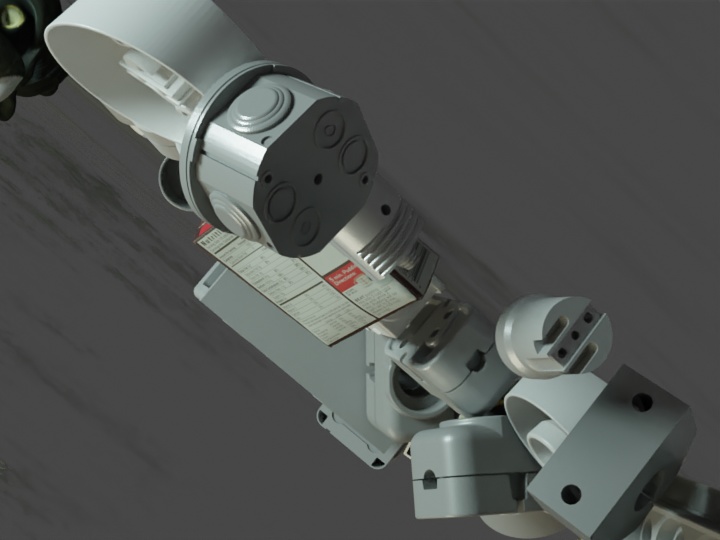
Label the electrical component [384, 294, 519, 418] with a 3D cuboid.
[{"bbox_3d":[0.064,0.058,0.713,0.059,0.053,0.095,42,172,-15],"label":"electrical component"}]

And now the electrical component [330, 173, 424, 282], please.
[{"bbox_3d":[-0.001,-0.030,0.554,0.081,0.043,0.043,42,172,-16],"label":"electrical component"}]

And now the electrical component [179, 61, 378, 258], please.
[{"bbox_3d":[-0.035,-0.048,0.477,0.051,0.080,0.080,28,167,37],"label":"electrical component"}]

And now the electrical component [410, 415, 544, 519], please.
[{"bbox_3d":[0.081,0.124,0.680,0.095,0.059,0.054,5,165,-34],"label":"electrical component"}]

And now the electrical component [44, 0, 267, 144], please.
[{"bbox_3d":[-0.091,-0.099,0.507,0.099,0.064,0.099,39,173,6],"label":"electrical component"}]

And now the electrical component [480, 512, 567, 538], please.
[{"bbox_3d":[0.132,0.162,0.847,0.099,0.099,0.064,32,164,45],"label":"electrical component"}]

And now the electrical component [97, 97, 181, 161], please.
[{"bbox_3d":[-0.106,-0.092,0.667,0.138,0.052,0.073,36,172,25],"label":"electrical component"}]

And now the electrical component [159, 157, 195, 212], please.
[{"bbox_3d":[-0.091,-0.067,0.742,0.079,0.043,0.077,10,-162,1],"label":"electrical component"}]

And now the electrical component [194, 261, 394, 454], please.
[{"bbox_3d":[-0.024,0.039,0.833,0.186,0.105,0.060,42,172,-16],"label":"electrical component"}]

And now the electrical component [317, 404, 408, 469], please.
[{"bbox_3d":[0.027,0.104,0.926,0.078,0.113,0.057,38,-169,11],"label":"electrical component"}]

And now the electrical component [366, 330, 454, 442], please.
[{"bbox_3d":[0.038,0.075,0.789,0.054,0.095,0.059,-2,-175,-16],"label":"electrical component"}]

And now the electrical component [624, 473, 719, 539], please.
[{"bbox_3d":[0.198,0.160,0.596,0.063,0.078,0.121,11,177,-9],"label":"electrical component"}]

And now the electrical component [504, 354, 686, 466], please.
[{"bbox_3d":[0.134,0.092,0.627,0.099,0.064,0.099,48,165,17],"label":"electrical component"}]

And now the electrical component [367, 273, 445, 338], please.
[{"bbox_3d":[0.000,0.000,0.718,0.100,0.048,0.100,42,173,-8],"label":"electrical component"}]

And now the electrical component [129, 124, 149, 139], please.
[{"bbox_3d":[-0.139,-0.114,0.734,0.048,0.048,0.062,42,179,-19],"label":"electrical component"}]

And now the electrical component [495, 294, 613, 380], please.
[{"bbox_3d":[0.088,0.030,0.489,0.040,0.040,0.046,41,167,-9],"label":"electrical component"}]
